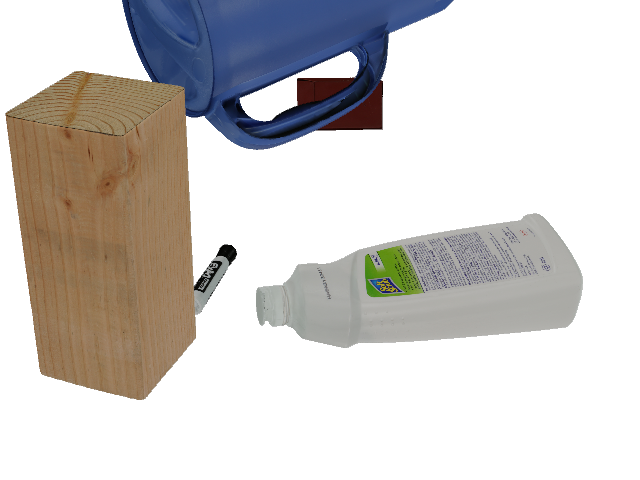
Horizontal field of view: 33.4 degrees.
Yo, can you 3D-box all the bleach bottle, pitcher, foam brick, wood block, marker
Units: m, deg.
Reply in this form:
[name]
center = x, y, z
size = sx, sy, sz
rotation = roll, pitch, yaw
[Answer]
[bleach bottle]
center = 0.072, 0.035, 0.843
size = 0.250, 0.068, 0.102
rotation = -5, 36, -14
[pitcher]
center = -0.010, -0.179, 0.785
size = 0.242, 0.149, 0.145
rotation = -24, 40, -26
[foam brick]
center = 0.020, -0.141, 1.099
size = 0.078, 0.051, 0.053
rotation = -3, 12, -19
[wood block]
center = -0.150, -0.003, 0.756
size = 0.090, 0.206, 0.090
rotation = 11, 31, 18
[marker]
center = -0.106, 0.035, 1.039
size = 0.020, 0.020, 0.121
rotation = 0, 25, 14
